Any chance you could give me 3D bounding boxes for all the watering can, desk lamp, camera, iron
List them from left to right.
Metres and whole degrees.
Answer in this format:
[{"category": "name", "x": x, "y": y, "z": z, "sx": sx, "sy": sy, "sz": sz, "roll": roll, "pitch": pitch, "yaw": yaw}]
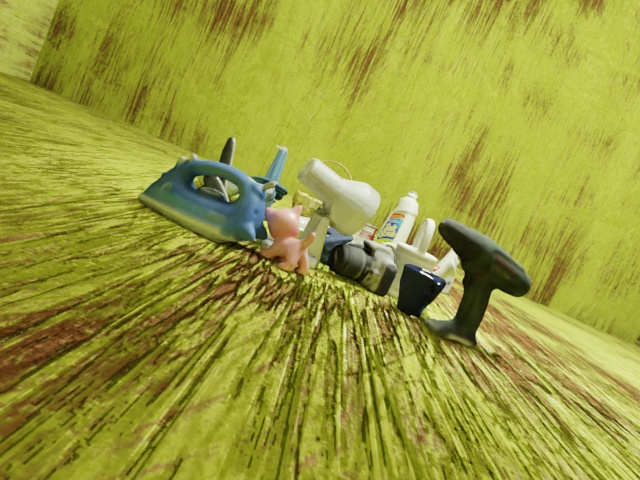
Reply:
[{"category": "iron", "x": -0.210, "y": -0.089, "z": 1.079, "sx": 0.258, "sy": 0.141, "sz": 0.119, "roll": 24, "pitch": 6, "yaw": 8}, {"category": "desk lamp", "x": 0.000, "y": -0.051, "z": 1.210, "sx": 0.204, "sy": 0.213, "sz": 0.117, "roll": 21, "pitch": 7, "yaw": -25}, {"category": "camera", "x": 0.084, "y": 0.042, "z": 1.251, "sx": 0.137, "sy": 0.101, "sz": 0.142, "roll": 20, "pitch": 7, "yaw": -32}, {"category": "watering can", "x": 0.225, "y": 0.045, "z": 1.320, "sx": 0.173, "sy": 0.194, "sz": 0.100, "roll": 21, "pitch": 6, "yaw": -22}]

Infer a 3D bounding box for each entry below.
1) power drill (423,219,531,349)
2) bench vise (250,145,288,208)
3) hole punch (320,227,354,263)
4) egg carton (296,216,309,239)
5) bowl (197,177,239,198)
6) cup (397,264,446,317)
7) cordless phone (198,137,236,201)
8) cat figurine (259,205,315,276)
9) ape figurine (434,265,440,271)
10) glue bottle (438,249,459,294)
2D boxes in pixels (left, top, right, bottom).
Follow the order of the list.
[{"category": "power drill", "x": 0.284, "y": 0.090, "z": 1.088, "sx": 0.230, "sy": 0.208, "sz": 0.075, "roll": 21, "pitch": 6, "yaw": -22}, {"category": "bench vise", "x": -0.134, "y": -0.170, "z": 1.699, "sx": 0.122, "sy": 0.220, "sz": 0.206, "roll": 21, "pitch": 7, "yaw": -26}, {"category": "hole punch", "x": 0.012, "y": 0.005, "z": 1.352, "sx": 0.101, "sy": 0.091, "sz": 0.108, "roll": 20, "pitch": 7, "yaw": -28}, {"category": "egg carton", "x": -0.019, "y": -0.013, "z": 1.492, "sx": 0.107, "sy": 0.069, "sz": 0.151, "roll": 26, "pitch": 6, "yaw": 18}, {"category": "bowl", "x": -0.311, "y": -0.175, "z": 1.764, "sx": 0.167, "sy": 0.075, "sz": 0.167, "roll": 23, "pitch": 6, "yaw": -2}, {"category": "cup", "x": 0.199, "y": 0.109, "z": 1.138, "sx": 0.092, "sy": 0.095, "sz": 0.117, "roll": 21, "pitch": 6, "yaw": -20}, {"category": "cordless phone", "x": -0.263, "y": -0.190, "z": 1.552, "sx": 0.094, "sy": 0.185, "sz": 0.147, "roll": 21, "pitch": 6, "yaw": -19}, {"category": "cat figurine", "x": -0.059, "y": -0.010, "z": 1.087, "sx": 0.127, "sy": 0.118, "sz": 0.067, "roll": 29, "pitch": 8, "yaw": 40}, {"category": "ape figurine", "x": 0.284, "y": 0.107, "z": 1.491, "sx": 0.076, "sy": 0.092, "sz": 0.077, "roll": 21, "pitch": 7, "yaw": -24}, {"category": "glue bottle", "x": 0.396, "y": 0.079, "z": 1.773, "sx": 0.078, "sy": 0.173, "sz": 0.037, "roll": 20, "pitch": 7, "yaw": -29}]
